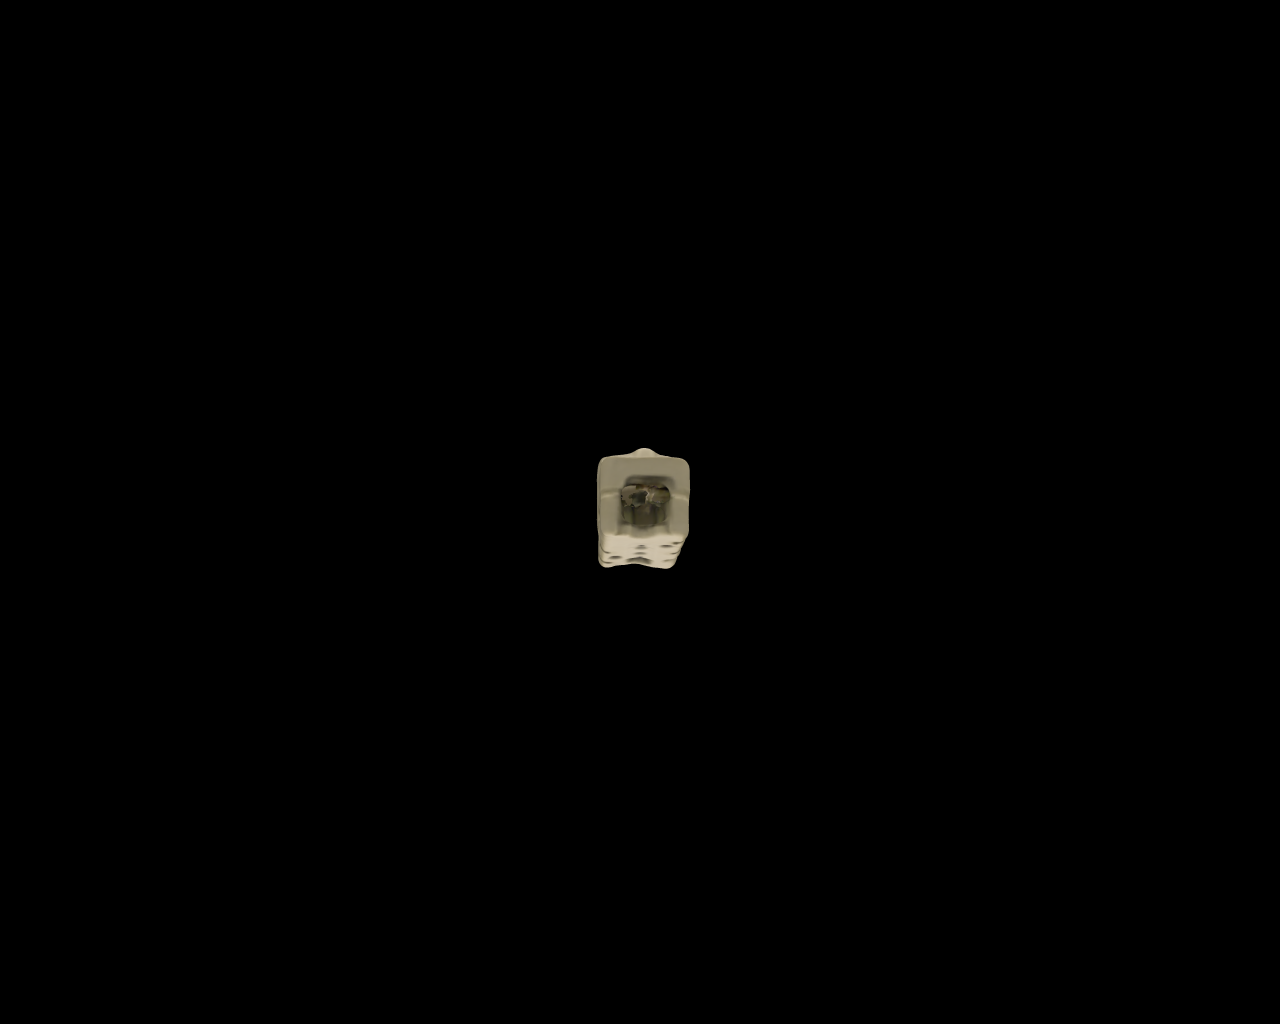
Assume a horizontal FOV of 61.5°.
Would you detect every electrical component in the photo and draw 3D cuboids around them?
[{"bbox_3d":[0.001,-0.003,0.650,0.050,0.056,0.089,1,-15,-3],"label":"electrical component"}]
